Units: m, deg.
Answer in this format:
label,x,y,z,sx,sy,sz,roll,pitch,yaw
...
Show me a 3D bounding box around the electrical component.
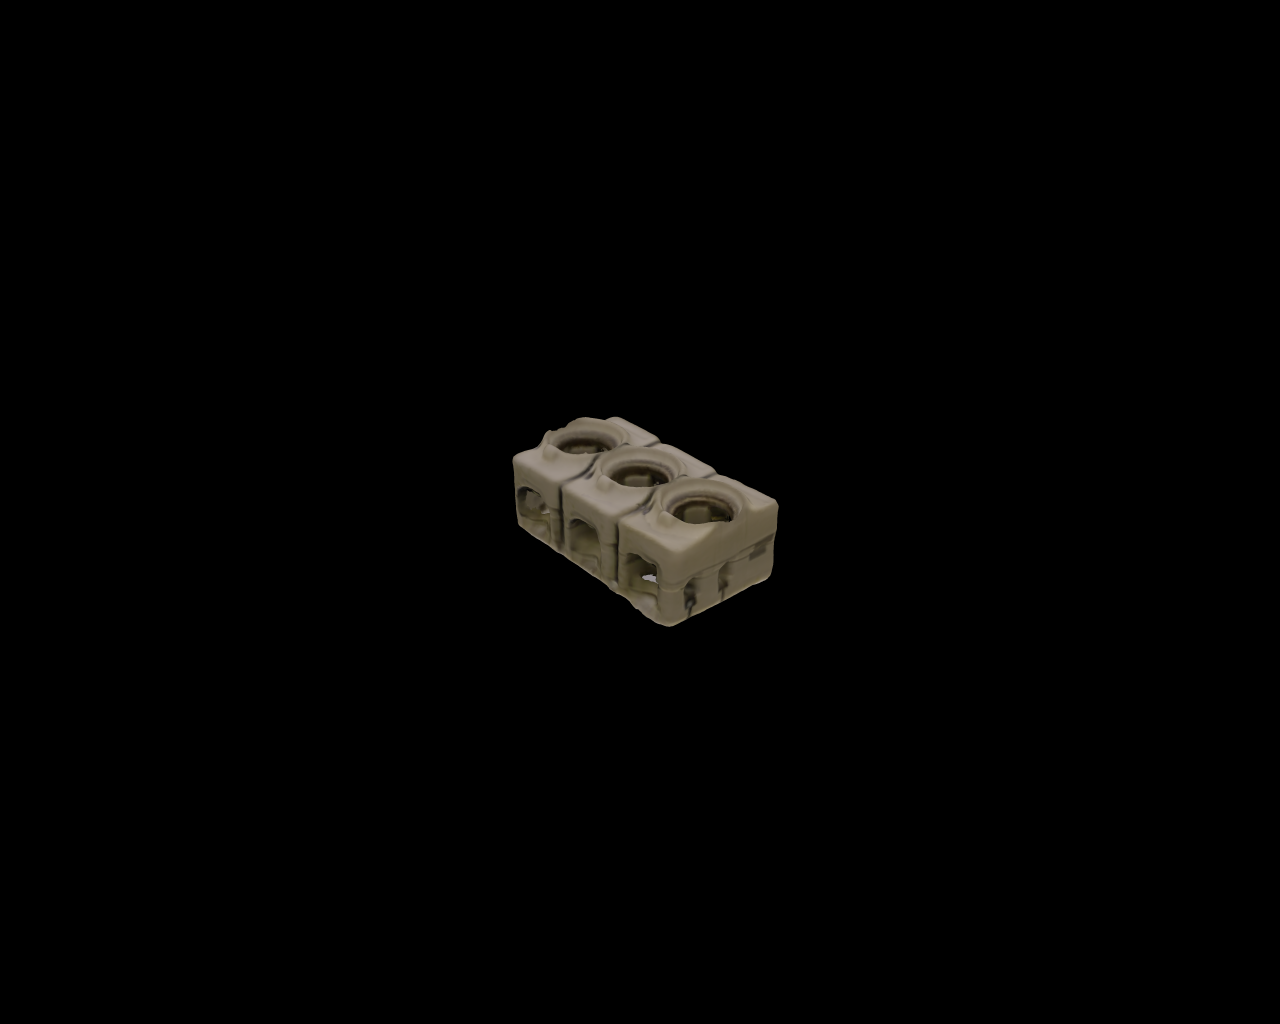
label,x,y,z,sx,sy,sz,roll,pitch,yaw
electrical component,0.001,-0.003,0.650,0.090,0.061,0.150,-24,39,-34
